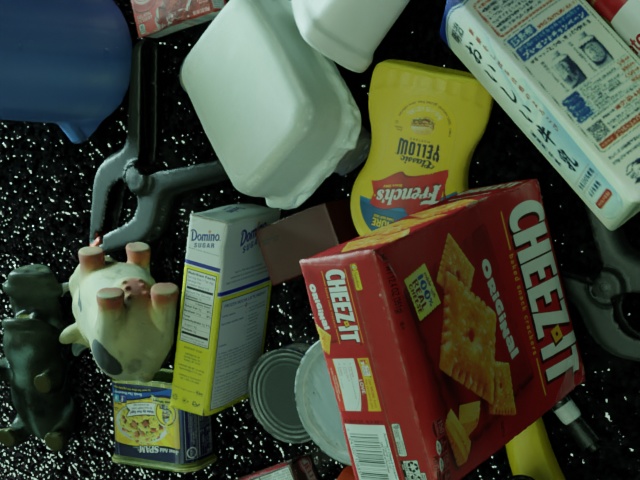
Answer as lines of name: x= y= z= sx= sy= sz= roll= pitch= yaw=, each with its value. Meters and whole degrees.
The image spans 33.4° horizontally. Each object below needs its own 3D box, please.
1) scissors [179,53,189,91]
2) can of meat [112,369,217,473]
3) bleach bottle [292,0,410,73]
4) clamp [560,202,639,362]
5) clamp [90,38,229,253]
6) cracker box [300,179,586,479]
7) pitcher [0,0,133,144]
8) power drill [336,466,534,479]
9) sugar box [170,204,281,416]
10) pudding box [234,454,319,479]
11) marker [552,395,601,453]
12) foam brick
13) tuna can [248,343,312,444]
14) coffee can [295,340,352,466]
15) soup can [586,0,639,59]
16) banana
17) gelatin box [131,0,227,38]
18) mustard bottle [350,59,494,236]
scissors: x=-0.061 y=-0.182 z=0.936 sx=0.096 sy=0.016 sz=0.202 roll=38 pitch=114 yaw=20
can of meat: x=-0.151 y=0.170 z=1.021 sx=0.102 sy=0.057 sz=0.084 roll=1 pitch=96 yaw=29
bleach bottle: x=0.076 y=-0.252 z=0.802 sx=0.251 sy=0.068 sz=0.102 roll=-50 pitch=30 yaw=25
clamp: x=0.219 y=0.022 z=0.793 sx=0.172 sy=0.039 sz=0.120 roll=38 pitch=121 yaw=22
clamp: x=-0.165 y=-0.071 z=0.998 sx=0.210 sy=0.036 sz=0.164 roll=-45 pitch=71 yaw=33
cracker box: x=0.094 y=0.060 z=0.736 sx=0.072 sy=0.213 sz=0.164 roll=-8 pitch=99 yaw=42
pitcher: x=-0.296 y=-0.178 z=0.943 sx=0.149 sy=0.242 sz=0.145 roll=48 pitch=119 yaw=23
power drill: x=0.099 y=0.241 z=0.859 sx=0.188 sy=0.057 sz=0.184 roll=14 pitch=126 yaw=31
sugar box: x=-0.083 y=0.059 z=0.943 sx=0.048 sy=0.093 sz=0.176 roll=11 pitch=103 yaw=26
pudding box: x=-0.032 y=0.263 z=0.977 sx=0.090 sy=0.039 sz=0.113 roll=-26 pitch=83 yaw=31
marker: x=0.180 y=0.115 z=0.841 sx=0.020 sy=0.020 sz=0.121 roll=-42 pitch=76 yaw=28
foam brick: x=-0.006 y=0.001 z=0.913 sx=0.078 sy=0.051 sz=0.053 roll=-20 pitch=87 yaw=31
tuna can: x=-0.020 y=0.135 z=0.952 sx=0.086 sy=0.033 sz=0.086 roll=5 pitch=100 yaw=30
coffee can: x=0.059 y=0.108 z=0.839 sx=0.103 sy=0.140 sz=0.103 roll=5 pitch=100 yaw=29
soup can: x=0.227 y=-0.171 z=0.740 sx=0.069 sy=0.068 sz=0.102 roll=-43 pitch=76 yaw=28
banana: x=0.198 y=0.208 z=0.835 sx=0.070 sy=0.037 sz=0.198 roll=-46 pitch=74 yaw=22
gelatin box: x=-0.132 y=-0.228 z=0.962 sx=0.089 sy=0.030 sz=0.073 roll=-11 pitch=92 yaw=31
mustard bottle: x=0.075 y=-0.042 z=0.853 sx=0.096 sy=0.058 sz=0.192 roll=12 pitch=106 yaw=8
